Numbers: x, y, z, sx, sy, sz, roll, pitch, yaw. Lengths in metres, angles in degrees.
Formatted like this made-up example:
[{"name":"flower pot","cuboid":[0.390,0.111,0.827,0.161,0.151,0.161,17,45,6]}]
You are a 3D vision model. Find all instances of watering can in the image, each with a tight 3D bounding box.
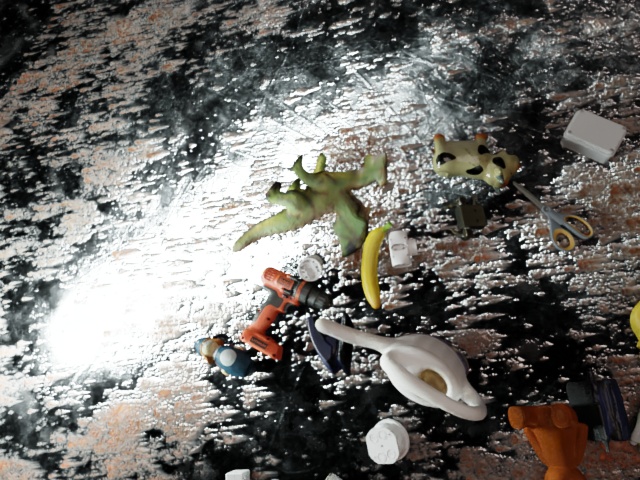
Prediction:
[{"name":"watering can","cuboid":[0.169,0.233,1.019,0.350,0.224,0.103,30,100,19]}]

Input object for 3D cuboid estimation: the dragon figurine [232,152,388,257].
[{"name":"dragon figurine","cuboid":[0.004,-0.061,1.216,0.244,0.122,0.409,41,93,12]}]
